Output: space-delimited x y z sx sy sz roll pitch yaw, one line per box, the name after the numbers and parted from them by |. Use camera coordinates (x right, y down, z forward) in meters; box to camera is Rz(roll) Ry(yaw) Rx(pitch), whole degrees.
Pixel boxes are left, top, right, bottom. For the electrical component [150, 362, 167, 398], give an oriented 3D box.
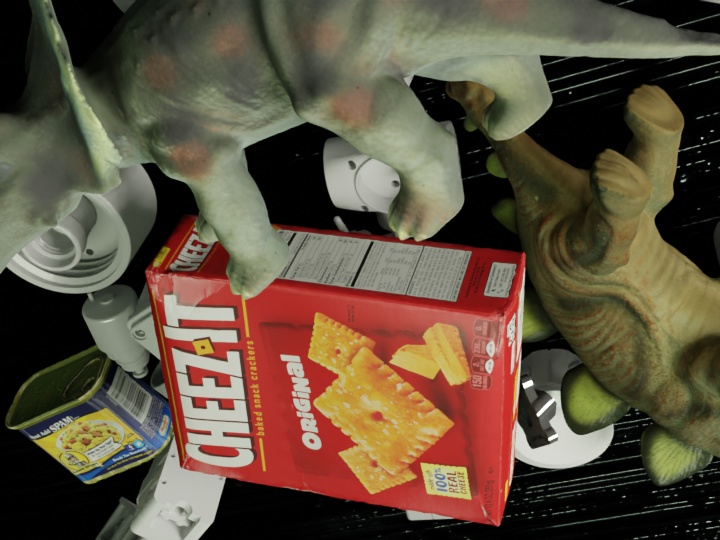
-0.112 0.093 0.807 0.043 0.043 0.081 -34 118 30 | electrical component

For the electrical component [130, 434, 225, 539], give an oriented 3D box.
-0.139 0.169 0.843 0.050 0.089 0.055 28 128 -14 | electrical component

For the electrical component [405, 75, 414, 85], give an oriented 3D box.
0.012 -0.110 0.624 0.044 0.044 0.065 10 135 0 | electrical component

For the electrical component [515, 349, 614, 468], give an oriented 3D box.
0.139 0.100 0.771 0.080 0.051 0.080 4 130 5 | electrical component

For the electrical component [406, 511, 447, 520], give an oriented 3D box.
0.035 0.138 0.796 0.076 0.083 0.047 -5 128 13 | electrical component

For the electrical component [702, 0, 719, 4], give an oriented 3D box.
0.171 -0.161 0.560 0.046 0.040 0.040 11 130 -8 | electrical component

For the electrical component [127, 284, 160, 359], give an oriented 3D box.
-0.084 0.034 0.745 0.109 0.056 0.109 -31 119 29 | electrical component

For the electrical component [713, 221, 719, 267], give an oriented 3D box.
0.283 -0.018 0.638 0.138 0.073 0.052 -26 121 26 | electrical component

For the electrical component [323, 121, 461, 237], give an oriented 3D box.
0.024 -0.050 0.668 0.077 0.044 0.079 -7 128 14 | electrical component

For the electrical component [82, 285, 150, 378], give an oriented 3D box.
-0.171 0.047 0.779 0.040 0.040 0.078 -5 129 12 | electrical component

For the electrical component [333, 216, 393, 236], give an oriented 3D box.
0.000 0.000 0.696 0.047 0.065 0.076 -14 126 28 | electrical component

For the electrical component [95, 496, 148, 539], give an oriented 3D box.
-0.133 0.276 0.914 0.186 0.060 0.105 38 167 -21 | electrical component

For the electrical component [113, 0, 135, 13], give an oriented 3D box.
-0.084 -0.129 0.614 0.138 0.052 0.074 33 126 -19 | electrical component

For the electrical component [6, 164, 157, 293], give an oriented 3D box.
-0.193 -0.033 0.703 0.108 0.060 0.108 4 130 5 | electrical component
